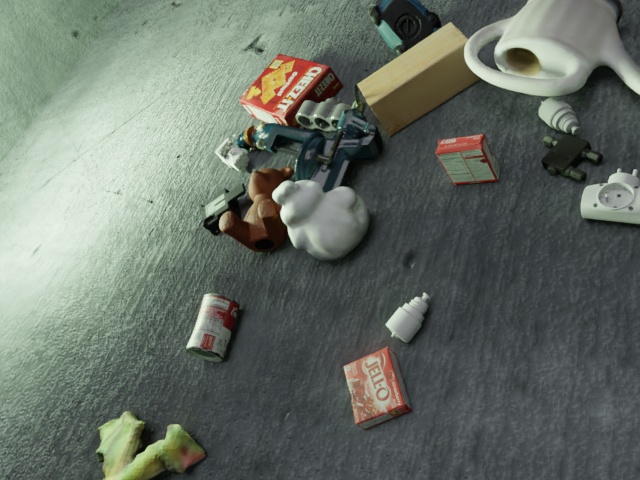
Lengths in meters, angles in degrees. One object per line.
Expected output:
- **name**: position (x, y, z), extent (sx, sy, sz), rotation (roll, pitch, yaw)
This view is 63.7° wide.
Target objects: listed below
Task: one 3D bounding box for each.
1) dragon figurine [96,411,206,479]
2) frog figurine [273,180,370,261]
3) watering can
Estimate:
- **dragon figurine**: position (-0.367, 0.405, 0.848), extent (0.407, 0.120, 0.248), rotation (-20, 31, 21)
- **frog figurine**: position (0.003, -0.043, 0.861), extent (0.136, 0.157, 0.125), rotation (-32, 46, 13)
- **watering can**: position (0.409, -0.303, 0.812), extent (0.350, 0.102, 0.227), rotation (24, 68, 32)
